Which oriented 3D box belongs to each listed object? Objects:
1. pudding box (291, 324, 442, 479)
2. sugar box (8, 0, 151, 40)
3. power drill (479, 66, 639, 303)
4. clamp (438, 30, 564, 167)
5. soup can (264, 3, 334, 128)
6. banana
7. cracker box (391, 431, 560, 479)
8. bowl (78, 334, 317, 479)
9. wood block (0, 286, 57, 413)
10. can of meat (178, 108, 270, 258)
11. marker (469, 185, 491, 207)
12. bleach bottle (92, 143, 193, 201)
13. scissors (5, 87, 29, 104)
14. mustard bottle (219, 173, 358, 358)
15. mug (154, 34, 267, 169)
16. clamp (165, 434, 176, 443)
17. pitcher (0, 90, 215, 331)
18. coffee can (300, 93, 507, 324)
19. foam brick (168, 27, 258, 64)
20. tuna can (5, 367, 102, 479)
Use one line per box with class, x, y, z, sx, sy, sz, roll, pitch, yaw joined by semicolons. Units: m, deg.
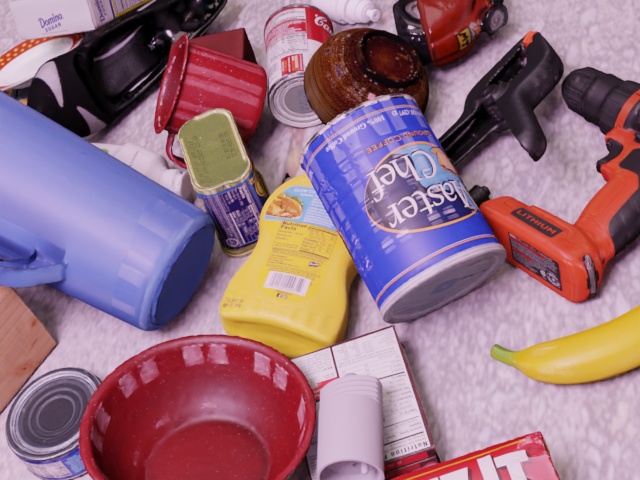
pudding box;0.029;0.124;0.760;0.090;0.039;0.113;-18;50;3
sugar box;-0.238;-0.255;1.123;0.093;0.048;0.176;-3;26;21
power drill;0.214;-0.051;0.829;0.187;0.057;0.185;-40;47;-14
clamp;0.141;-0.105;0.893;0.165;0.036;0.209;-24;25;42
soup can;-0.018;-0.164;1.000;0.068;0.068;0.102;-12;49;9
banana;0.220;0.056;0.750;0.198;0.037;0.070;-24;47;-1
cracker box;0.091;0.235;0.620;0.164;0.072;0.214;-19;47;3
bowl;-0.081;0.140;0.736;0.162;0.055;0.162;-3;40;2
wood block;-0.322;0.124;0.851;0.091;0.090;0.206;19;60;32
can of meat;-0.079;-0.051;0.915;0.057;0.084;0.102;-23;47;0
marker;0.092;-0.004;0.858;0.121;0.020;0.020;-40;50;-15
bleach bottle;-0.240;-0.044;0.983;0.251;0.068;0.102;2;56;17
scissors;-0.292;-0.169;1.137;0.201;0.016;0.096;-39;51;-15
mustard bottle;-0.006;0.001;0.860;0.096;0.058;0.191;12;55;13
mug;-0.102;-0.119;0.974;0.093;0.081;0.117;-140;67;-69
clamp;-0.087;0.208;0.731;0.120;0.039;0.171;-4;47;3
pitcher;-0.217;-0.019;0.867;0.243;0.145;0.149;27;83;12
coffee can;0.060;-0.023;0.797;0.103;0.103;0.140;-27;71;-4
foam brick;-0.104;-0.164;1.041;0.078;0.053;0.051;-10;49;9
tuna can;-0.199;0.142;0.829;0.086;0.033;0.086;-10;48;12
